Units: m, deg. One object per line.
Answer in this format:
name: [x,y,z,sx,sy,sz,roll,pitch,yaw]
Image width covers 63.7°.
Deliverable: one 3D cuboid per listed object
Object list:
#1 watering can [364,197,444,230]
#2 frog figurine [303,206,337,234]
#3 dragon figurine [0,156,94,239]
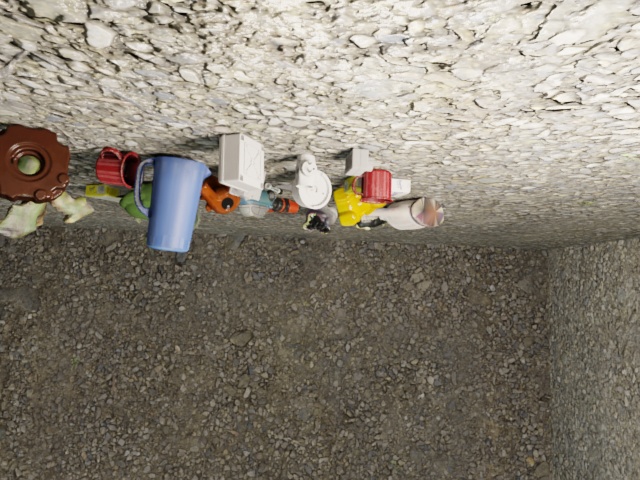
watering can: [0.286,-0.093,1.827,0.347,0.104,0.223,5,173,-34]
frog figurine: [0.006,-0.104,2.059,0.137,0.121,0.163,-9,-154,23]
dragon figurine: [-0.729,-0.123,1.259,0.122,0.243,0.409,4,178,27]
